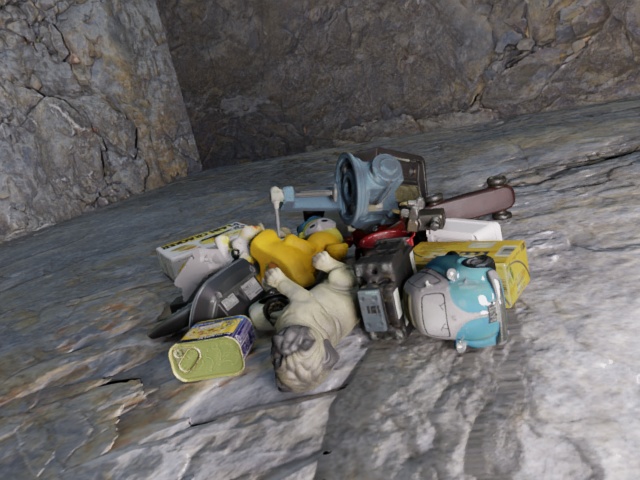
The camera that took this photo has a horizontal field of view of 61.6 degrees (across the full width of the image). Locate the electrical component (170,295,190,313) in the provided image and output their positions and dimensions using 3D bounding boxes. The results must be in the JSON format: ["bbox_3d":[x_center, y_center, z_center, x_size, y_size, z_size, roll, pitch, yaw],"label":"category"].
[{"bbox_3d":[-0.250,0.119,1.011,0.063,0.021,0.094,-11,16,9],"label":"electrical component"}]

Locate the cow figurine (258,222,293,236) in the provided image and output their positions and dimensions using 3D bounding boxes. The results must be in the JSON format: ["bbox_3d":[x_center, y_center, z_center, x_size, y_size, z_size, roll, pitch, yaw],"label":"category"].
[{"bbox_3d":[-0.136,0.024,1.149,0.195,0.085,0.127,-26,26,-37],"label":"cow figurine"}]

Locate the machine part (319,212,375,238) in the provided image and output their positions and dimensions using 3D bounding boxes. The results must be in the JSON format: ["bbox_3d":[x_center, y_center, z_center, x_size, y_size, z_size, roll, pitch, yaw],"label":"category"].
[{"bbox_3d":[0.090,-0.039,1.187,0.243,0.079,0.079,0,20,44],"label":"machine part"}]

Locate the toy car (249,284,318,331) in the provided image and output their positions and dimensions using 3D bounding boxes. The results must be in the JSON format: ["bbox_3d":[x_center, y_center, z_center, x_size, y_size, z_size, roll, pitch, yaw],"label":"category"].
[{"bbox_3d":[-0.012,0.094,0.840,0.202,0.056,0.073,-13,9,-7],"label":"toy car"}]

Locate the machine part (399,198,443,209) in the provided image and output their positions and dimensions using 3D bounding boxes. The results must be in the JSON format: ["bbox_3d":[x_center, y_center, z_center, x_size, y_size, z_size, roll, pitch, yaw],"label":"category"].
[{"bbox_3d":[0.216,-0.068,1.219,0.139,0.039,0.084,-16,-16,-20],"label":"machine part"}]

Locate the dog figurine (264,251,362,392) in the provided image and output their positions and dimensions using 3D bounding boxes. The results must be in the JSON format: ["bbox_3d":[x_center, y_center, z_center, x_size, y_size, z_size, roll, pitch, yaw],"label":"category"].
[{"bbox_3d":[0.013,0.114,0.703,0.172,0.121,0.191,-19,29,-6],"label":"dog figurine"}]

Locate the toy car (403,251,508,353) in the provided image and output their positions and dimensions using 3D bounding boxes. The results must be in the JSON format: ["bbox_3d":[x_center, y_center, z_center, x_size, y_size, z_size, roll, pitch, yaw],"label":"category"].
[{"bbox_3d":[0.155,0.072,0.666,0.103,0.109,0.162,-11,13,-12],"label":"toy car"}]

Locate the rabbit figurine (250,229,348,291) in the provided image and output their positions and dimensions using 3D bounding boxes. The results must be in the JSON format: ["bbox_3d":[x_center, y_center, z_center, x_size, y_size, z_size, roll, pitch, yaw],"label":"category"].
[{"bbox_3d":[-0.018,0.028,0.958,0.163,0.121,0.173,5,21,37],"label":"rabbit figurine"}]

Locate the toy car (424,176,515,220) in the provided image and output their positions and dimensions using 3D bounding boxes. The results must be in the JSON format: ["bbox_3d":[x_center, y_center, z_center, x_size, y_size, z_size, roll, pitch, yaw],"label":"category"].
[{"bbox_3d":[0.299,-0.068,1.095,0.202,0.089,0.053,-16,15,-3],"label":"toy car"}]

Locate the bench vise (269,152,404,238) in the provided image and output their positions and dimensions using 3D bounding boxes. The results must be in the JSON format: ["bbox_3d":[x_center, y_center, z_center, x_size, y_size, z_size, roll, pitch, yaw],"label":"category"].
[{"bbox_3d":[0.029,-0.073,0.920,0.241,0.129,0.223,-5,-10,-16],"label":"bench vise"}]

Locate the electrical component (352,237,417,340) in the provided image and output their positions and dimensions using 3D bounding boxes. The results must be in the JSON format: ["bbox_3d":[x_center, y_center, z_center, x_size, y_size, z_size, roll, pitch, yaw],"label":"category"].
[{"bbox_3d":[0.093,0.068,0.729,0.058,0.114,0.134,-8,14,27],"label":"electrical component"}]

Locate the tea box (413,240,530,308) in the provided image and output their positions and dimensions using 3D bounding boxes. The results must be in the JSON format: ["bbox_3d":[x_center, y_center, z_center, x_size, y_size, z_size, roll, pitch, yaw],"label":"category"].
[{"bbox_3d":[0.209,0.047,0.793,0.170,0.068,0.098,-2,18,39],"label":"tea box"}]

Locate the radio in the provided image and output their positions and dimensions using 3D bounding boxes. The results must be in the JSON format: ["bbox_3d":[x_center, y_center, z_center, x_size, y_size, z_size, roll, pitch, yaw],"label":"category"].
[{"bbox_3d":[0.170,-0.142,1.272,0.073,0.131,0.229,-3,-2,39],"label":"radio"}]

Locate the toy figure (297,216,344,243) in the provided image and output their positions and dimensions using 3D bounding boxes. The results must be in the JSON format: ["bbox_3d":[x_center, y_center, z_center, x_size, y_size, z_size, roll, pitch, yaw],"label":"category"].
[{"bbox_3d":[0.001,-0.005,1.138,0.082,0.089,0.180,-48,11,-7],"label":"toy figure"}]

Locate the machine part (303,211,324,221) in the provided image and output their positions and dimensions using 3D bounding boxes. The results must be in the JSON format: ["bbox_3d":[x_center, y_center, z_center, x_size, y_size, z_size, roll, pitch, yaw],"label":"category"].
[{"bbox_3d":[0.037,-0.086,1.335,0.179,0.056,0.179,-7,-9,-1],"label":"machine part"}]

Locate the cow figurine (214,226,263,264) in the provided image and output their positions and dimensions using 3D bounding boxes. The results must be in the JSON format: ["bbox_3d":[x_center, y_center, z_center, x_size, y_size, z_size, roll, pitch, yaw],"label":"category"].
[{"bbox_3d":[-0.162,0.043,0.987,0.167,0.098,0.068,-33,-27,33],"label":"cow figurine"}]

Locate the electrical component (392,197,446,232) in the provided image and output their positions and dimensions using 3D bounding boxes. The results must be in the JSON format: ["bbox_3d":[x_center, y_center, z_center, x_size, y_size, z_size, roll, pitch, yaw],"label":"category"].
[{"bbox_3d":[0.164,-0.041,0.879,0.078,0.045,0.102,-4,15,25],"label":"electrical component"}]

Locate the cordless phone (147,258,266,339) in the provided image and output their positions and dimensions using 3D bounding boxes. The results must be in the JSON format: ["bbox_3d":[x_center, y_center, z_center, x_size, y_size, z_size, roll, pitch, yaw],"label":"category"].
[{"bbox_3d":[-0.194,0.114,0.905,0.184,0.088,0.146,-27,7,30],"label":"cordless phone"}]

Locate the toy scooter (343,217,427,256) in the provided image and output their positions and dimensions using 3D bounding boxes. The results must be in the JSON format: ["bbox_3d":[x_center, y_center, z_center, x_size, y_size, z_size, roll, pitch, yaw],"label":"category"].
[{"bbox_3d":[0.124,-0.006,1.041,0.184,0.075,0.135,-33,27,-35],"label":"toy scooter"}]
